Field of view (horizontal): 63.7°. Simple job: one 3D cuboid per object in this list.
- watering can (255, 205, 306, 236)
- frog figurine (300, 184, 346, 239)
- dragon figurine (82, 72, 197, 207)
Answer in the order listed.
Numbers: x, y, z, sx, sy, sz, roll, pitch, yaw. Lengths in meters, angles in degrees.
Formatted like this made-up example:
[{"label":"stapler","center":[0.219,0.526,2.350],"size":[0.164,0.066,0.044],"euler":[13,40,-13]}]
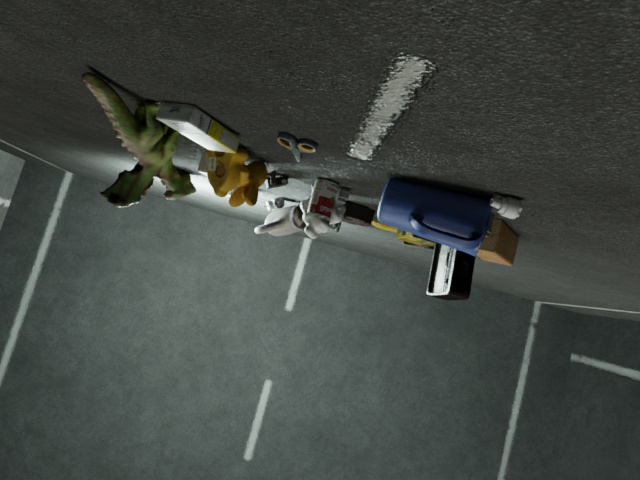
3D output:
[{"label":"watering can","center":[-0.109,-0.083,2.031],"size":[0.223,0.104,0.351],"euler":[-13,-174,31]},{"label":"frog figurine","center":[0.005,-0.077,1.537],"size":[0.137,0.160,0.123],"euler":[19,174,-26]},{"label":"dragon figurine","center":[-0.408,-0.186,1.152],"size":[0.123,0.243,0.407],"euler":[17,178,27]}]
